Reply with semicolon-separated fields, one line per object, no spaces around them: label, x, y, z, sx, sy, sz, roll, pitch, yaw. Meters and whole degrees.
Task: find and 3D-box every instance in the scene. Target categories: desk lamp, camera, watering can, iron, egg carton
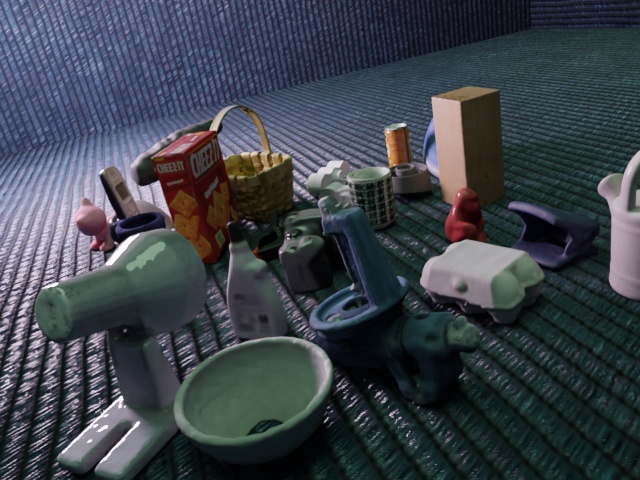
desk lamp;-0.210;0.114;0.632;0.117;0.214;0.204;1;26;27
camera;0.009;0.003;0.929;0.136;0.101;0.143;-9;23;6
watering can;0.409;-0.031;0.709;0.101;0.194;0.172;-23;26;-24
iron;0.292;-0.226;1.271;0.118;0.142;0.258;-9;23;6
egg carton;0.213;0.053;0.764;0.107;0.069;0.149;-29;29;-36

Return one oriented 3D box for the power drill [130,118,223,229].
power drill;-0.289;-0.138;1.250;0.230;0.209;0.075;-29;29;-35

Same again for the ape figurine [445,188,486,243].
ape figurine;0.240;-0.040;0.935;0.075;0.092;0.078;13;33;43

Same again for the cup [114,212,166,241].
cup;-0.340;0.005;1.090;0.117;0.095;0.092;4;27;31

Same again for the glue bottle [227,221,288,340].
glue bottle;-0.096;0.055;0.768;0.078;0.173;0.037;0;26;25

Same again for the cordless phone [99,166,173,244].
cordless phone;-0.380;-0.074;1.173;0.094;0.185;0.147;-7;24;9

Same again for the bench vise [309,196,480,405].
bench vise;0.074;0.056;0.628;0.206;0.220;0.122;0;26;25

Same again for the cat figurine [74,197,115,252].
cat figurine;-0.466;-0.041;1.223;0.067;0.118;0.128;7;29;35

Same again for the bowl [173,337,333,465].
bowl;-0.062;0.177;0.599;0.167;0.075;0.167;-9;23;4

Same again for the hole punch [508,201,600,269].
hole punch;0.344;-0.022;0.848;0.101;0.091;0.108;-20;25;-20
